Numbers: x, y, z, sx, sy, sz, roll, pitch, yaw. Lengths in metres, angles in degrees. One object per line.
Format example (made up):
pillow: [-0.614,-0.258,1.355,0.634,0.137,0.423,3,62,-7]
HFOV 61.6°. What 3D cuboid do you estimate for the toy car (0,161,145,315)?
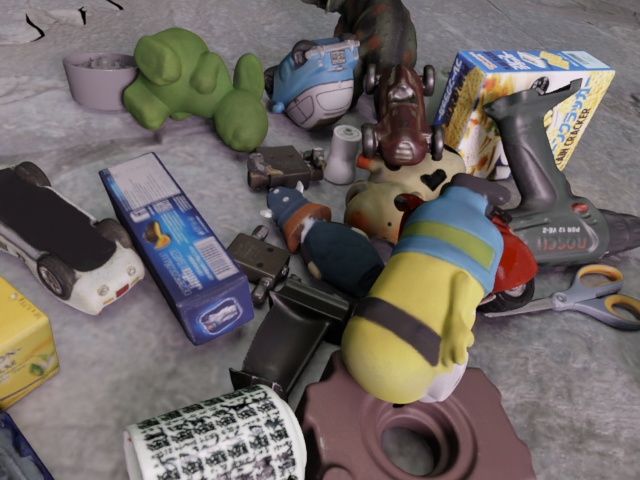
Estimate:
toy car: [-0.247,-0.008,0.488,0.202,0.056,0.073,31,51,20]

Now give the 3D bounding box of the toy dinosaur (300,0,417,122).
toy dinosaur: [0.079,-0.298,0.790,0.131,0.192,0.405,-6,44,-18]

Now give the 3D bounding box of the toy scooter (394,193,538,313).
toy scooter: [0.125,0.013,0.505,0.184,0.135,0.075,-16,7,-25]

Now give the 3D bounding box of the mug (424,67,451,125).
mug: [0.178,-0.189,0.759,0.081,0.107,0.109,27,45,12]

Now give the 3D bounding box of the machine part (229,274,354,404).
machine part: [-0.023,0.085,0.458,0.084,0.039,0.139,29,42,9]

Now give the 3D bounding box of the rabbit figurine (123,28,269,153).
rabbit figurine: [-0.135,-0.175,0.682,0.170,0.121,0.159,38,37,0]

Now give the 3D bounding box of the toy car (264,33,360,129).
toy car: [-0.002,-0.204,0.724,0.109,0.162,0.102,-20,95,-27]

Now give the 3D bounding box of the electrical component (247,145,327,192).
electrical component: [-0.039,-0.089,0.638,0.102,0.045,0.078,-5,46,-20]

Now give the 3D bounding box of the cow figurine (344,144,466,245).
cow figurine: [0.099,-0.052,0.610,0.127,0.085,0.195,34,44,30]

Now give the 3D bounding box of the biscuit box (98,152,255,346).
biscuit box: [-0.133,0.001,0.485,0.059,0.062,0.203,-26,51,-21]

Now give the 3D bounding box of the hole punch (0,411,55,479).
hole punch: [-0.214,0.161,0.301,0.142,0.092,0.116,39,77,22]

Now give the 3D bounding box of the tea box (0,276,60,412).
tea box: [-0.288,0.058,0.394,0.170,0.068,0.098,31,44,18]

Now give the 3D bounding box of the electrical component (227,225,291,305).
electrical component: [-0.061,0.021,0.528,0.063,0.021,0.094,20,42,8]

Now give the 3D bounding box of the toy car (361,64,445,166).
toy car: [0.095,-0.157,0.625,0.089,0.053,0.202,2,46,7]

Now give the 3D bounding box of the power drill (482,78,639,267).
power drill: [0.271,-0.072,0.614,0.232,0.207,0.086,-13,8,-16]

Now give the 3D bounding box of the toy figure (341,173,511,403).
toy figure: [0.081,0.034,0.399,0.089,0.082,0.180,14,69,23]

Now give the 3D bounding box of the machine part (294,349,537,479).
machine part: [0.066,0.151,0.396,0.179,0.056,0.179,8,41,-7]

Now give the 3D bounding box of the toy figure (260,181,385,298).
toy figure: [-0.002,-0.002,0.544,0.064,0.057,0.155,-17,45,-39]
